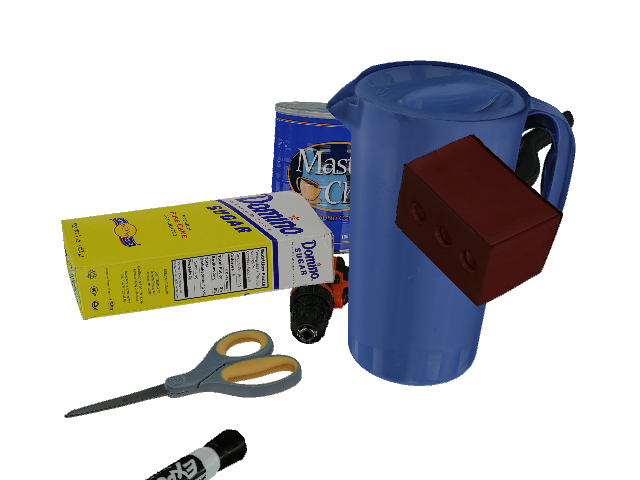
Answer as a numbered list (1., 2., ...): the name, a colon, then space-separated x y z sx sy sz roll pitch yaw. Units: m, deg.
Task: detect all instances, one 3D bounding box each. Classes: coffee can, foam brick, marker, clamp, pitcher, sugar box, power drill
1. coffee can: 0.001 -0.066 1.081 0.103 0.140 0.103 4 12 -1
2. foam brick: 0.088 -0.012 0.607 0.051 0.053 0.078 -26 54 -26
3. marker: -0.077 0.125 0.548 0.020 0.020 0.120 0 13 32
4. clamp: 0.197 -0.107 1.169 0.120 0.039 0.171 21 49 18
5. pitcher: 0.093 -0.010 0.840 0.144 0.243 0.149 -22 37 -40
6. sugar box: -0.087 0.006 0.748 0.176 0.048 0.093 -11 25 -15
7. power drill: 0.058 0.062 1.241 0.187 0.057 0.184 0 28 4

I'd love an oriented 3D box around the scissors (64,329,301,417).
1. scissors: -0.118 0.114 0.929 0.201 0.016 0.096 -5 29 -7
